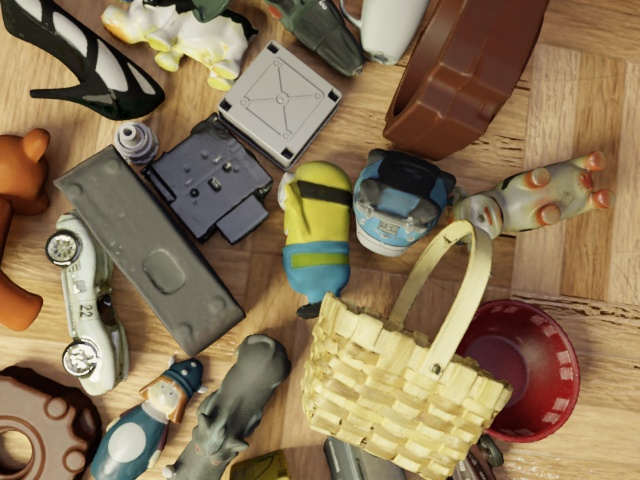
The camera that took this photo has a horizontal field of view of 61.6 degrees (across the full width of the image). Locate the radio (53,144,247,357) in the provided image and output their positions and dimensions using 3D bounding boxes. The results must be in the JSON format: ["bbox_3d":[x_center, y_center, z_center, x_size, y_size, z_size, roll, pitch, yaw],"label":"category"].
[{"bbox_3d":[-0.173,0.014,0.572,0.073,0.131,0.229,-39,91,-10],"label":"radio"}]

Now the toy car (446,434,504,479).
[{"bbox_3d":[0.200,0.327,0.635,0.089,0.053,0.202,-21,89,-6],"label":"toy car"}]

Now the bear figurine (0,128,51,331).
[{"bbox_3d":[-0.342,-0.018,0.577,0.120,0.131,0.196,-3,51,25],"label":"bear figurine"}]

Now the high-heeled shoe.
[{"bbox_3d":[-0.278,-0.246,0.619,0.145,0.086,0.248,-13,76,-32],"label":"high-heeled shoe"}]

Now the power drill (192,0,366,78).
[{"bbox_3d":[-0.057,-0.274,0.590,0.232,0.086,0.207,55,38,6],"label":"power drill"}]

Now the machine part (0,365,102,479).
[{"bbox_3d":[-0.331,0.226,0.573,0.179,0.056,0.179,0,85,-6],"label":"machine part"}]

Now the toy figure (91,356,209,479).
[{"bbox_3d":[-0.184,0.197,0.593,0.064,0.058,0.154,40,77,-18],"label":"toy figure"}]

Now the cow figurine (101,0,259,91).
[{"bbox_3d":[-0.162,-0.250,0.628,0.167,0.068,0.098,21,78,-9],"label":"cow figurine"}]

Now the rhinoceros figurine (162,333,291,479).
[{"bbox_3d":[-0.094,0.193,0.579,0.073,0.112,0.190,34,74,-6],"label":"rhinoceros figurine"}]

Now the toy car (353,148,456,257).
[{"bbox_3d":[0.088,-0.033,0.619,0.109,0.162,0.102,19,124,5],"label":"toy car"}]

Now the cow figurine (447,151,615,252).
[{"bbox_3d":[0.237,-0.044,0.647,0.195,0.127,0.085,-17,88,-23],"label":"cow figurine"}]

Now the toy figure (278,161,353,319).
[{"bbox_3d":[-0.001,-0.001,0.623,0.089,0.082,0.180,-4,81,-19],"label":"toy figure"}]

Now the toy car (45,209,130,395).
[{"bbox_3d":[-0.250,0.066,0.587,0.056,0.073,0.201,-10,87,-5],"label":"toy car"}]

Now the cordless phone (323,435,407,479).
[{"bbox_3d":[0.106,0.251,0.602,0.184,0.088,0.147,-8,56,-17],"label":"cordless phone"}]

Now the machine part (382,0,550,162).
[{"bbox_3d":[0.157,-0.199,0.598,0.087,0.201,0.201,25,82,-7],"label":"machine part"}]

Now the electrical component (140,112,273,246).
[{"bbox_3d":[-0.121,-0.061,0.624,0.115,0.058,0.134,-42,91,-7],"label":"electrical component"}]

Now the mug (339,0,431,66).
[{"bbox_3d":[0.076,-0.276,0.657,0.109,0.081,0.107,14,92,-10],"label":"mug"}]

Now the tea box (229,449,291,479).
[{"bbox_3d":[-0.047,0.329,0.579,0.068,0.098,0.169,-15,86,-9],"label":"tea box"}]
